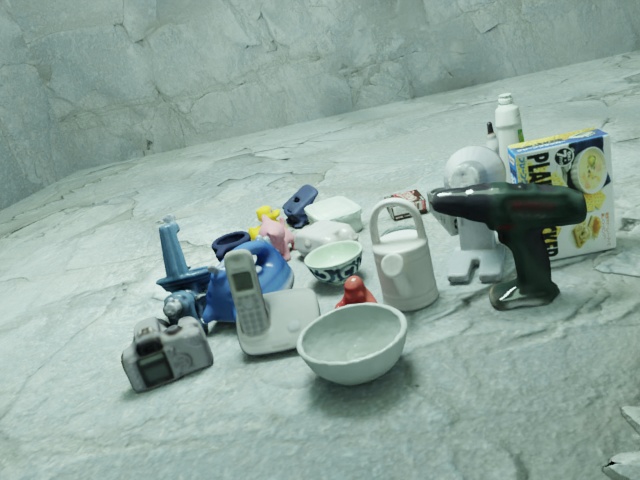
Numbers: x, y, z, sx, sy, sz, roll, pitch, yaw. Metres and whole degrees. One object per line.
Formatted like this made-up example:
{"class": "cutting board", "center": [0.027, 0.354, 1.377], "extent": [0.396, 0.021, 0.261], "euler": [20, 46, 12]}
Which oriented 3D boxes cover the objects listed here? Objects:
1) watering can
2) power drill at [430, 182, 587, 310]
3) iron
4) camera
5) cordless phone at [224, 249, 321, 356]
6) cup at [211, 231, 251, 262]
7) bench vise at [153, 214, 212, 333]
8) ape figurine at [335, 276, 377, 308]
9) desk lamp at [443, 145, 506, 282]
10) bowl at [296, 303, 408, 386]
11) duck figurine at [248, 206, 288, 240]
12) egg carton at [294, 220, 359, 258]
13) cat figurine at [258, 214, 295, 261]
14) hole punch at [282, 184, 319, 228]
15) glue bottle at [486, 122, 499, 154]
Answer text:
{"class": "watering can", "center": [0.143, 0.021, 0.996], "extent": [0.101, 0.194, 0.172], "euler": [-15, 21, -2]}
{"class": "power drill", "center": [0.306, 0.002, 0.916], "extent": [0.229, 0.209, 0.075], "euler": [-10, 22, 12]}
{"class": "iron", "center": [-0.137, 0.064, 1.148], "extent": [0.118, 0.142, 0.259], "euler": [-3, 24, 28]}
{"class": "camera", "center": [-0.275, 0.176, 1.011], "extent": [0.143, 0.101, 0.136], "euler": [-19, 21, -12]}
{"class": "cordless phone", "center": [-0.081, 0.097, 0.966], "extent": [0.147, 0.185, 0.094], "euler": [-13, 21, 5]}
{"class": "cup", "center": [-0.196, 0.043, 1.305], "extent": [0.091, 0.095, 0.118], "euler": [-7, 22, 19]}
{"class": "bench vise", "center": [-0.263, 0.066, 1.116], "extent": [0.121, 0.220, 0.207], "euler": [-20, 21, -12]}
{"class": "ape figurine", "center": [0.062, 0.105, 0.981], "extent": [0.077, 0.092, 0.076], "euler": [0, 25, 34]}
{"class": "desk lamp", "center": [0.290, -0.059, 1.075], "extent": [0.117, 0.214, 0.203], "euler": [-6, 23, 23]}
{"class": "bowl", "center": [0.054, 0.165, 0.856], "extent": [0.167, 0.075, 0.167], "euler": [-13, 21, 5]}
{"class": "duck figurine", "center": [-0.144, -0.047, 1.512], "extent": [0.105, 0.086, 0.077], "euler": [-21, 22, -15]}
{"class": "egg carton", "center": [0.012, 0.005, 1.301], "extent": [0.107, 0.069, 0.149], "euler": [-29, 25, -33]}
{"class": "cat figurine", "center": [-0.103, -0.012, 1.352], "extent": [0.067, 0.118, 0.128], "euler": [-6, 22, 21]}
{"class": "hole punch", "center": [-0.051, -0.094, 1.564], "extent": [0.101, 0.091, 0.108], "euler": [-21, 22, -16]}
{"class": "glue bottle", "center": [0.432, -0.208, 1.419], "extent": [0.078, 0.173, 0.037], "euler": [-21, 22, -16]}
